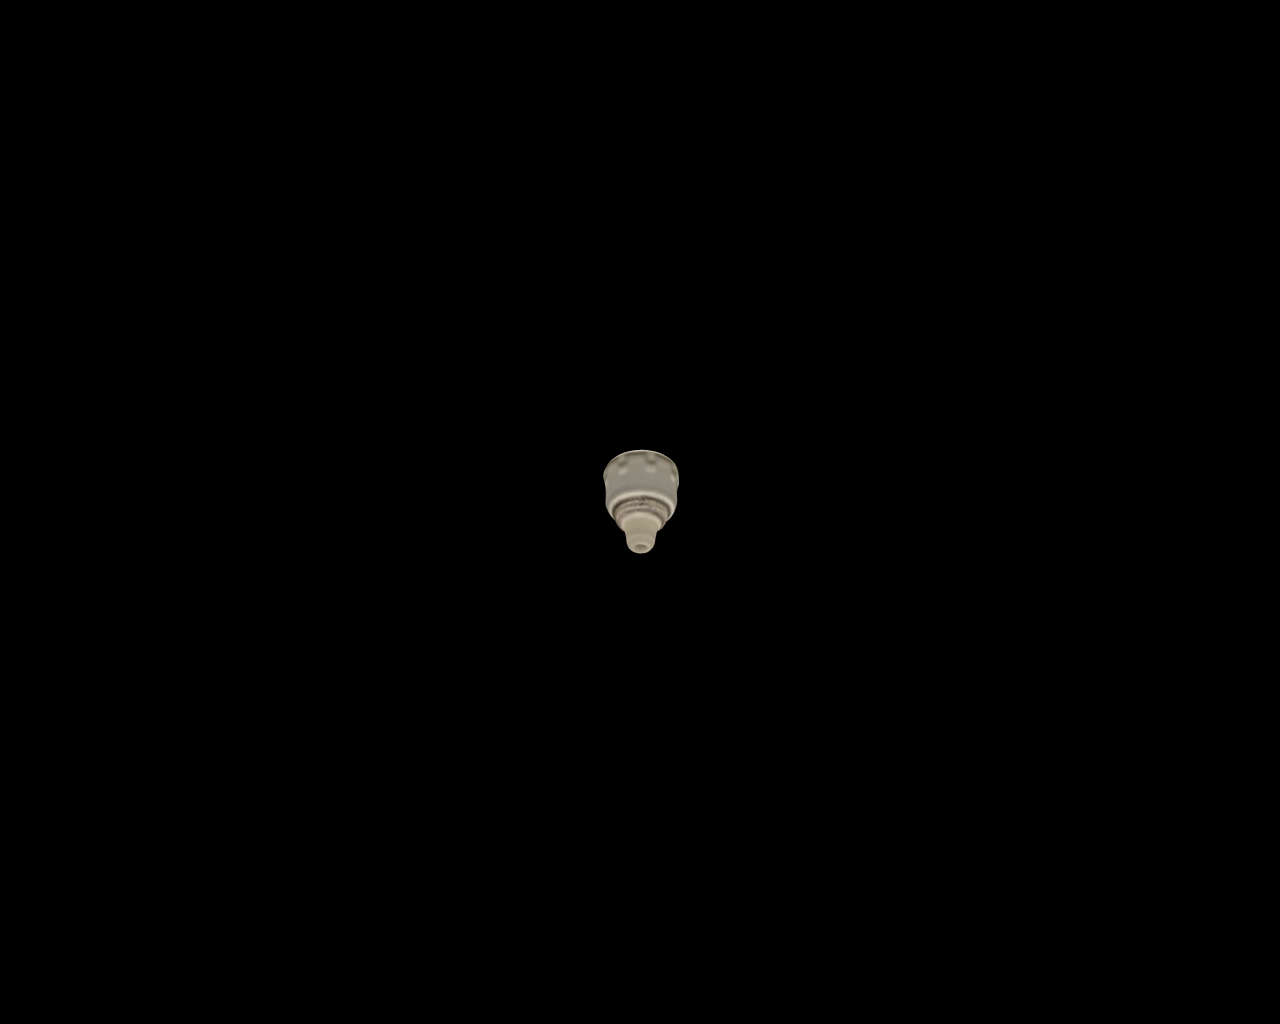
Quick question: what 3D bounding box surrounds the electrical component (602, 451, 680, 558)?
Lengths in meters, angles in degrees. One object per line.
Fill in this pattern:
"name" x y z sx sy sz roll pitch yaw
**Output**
"electrical component" 0.001 -0.003 0.650 0.048 0.062 0.048 0 -35 0
